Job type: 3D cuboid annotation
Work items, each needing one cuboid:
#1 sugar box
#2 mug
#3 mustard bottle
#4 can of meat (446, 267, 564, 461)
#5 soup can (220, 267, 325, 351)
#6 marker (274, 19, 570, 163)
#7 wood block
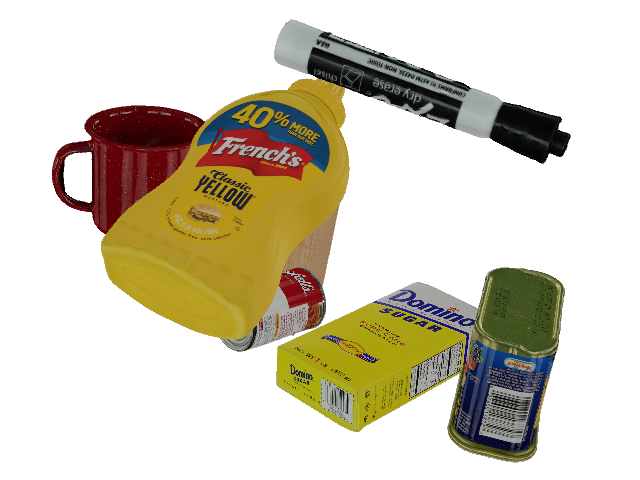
[{"bbox_3d":[0.058,0.092,0.893,0.093,0.048,0.175,26,37,38],"label":"sugar box"},{"bbox_3d":[-0.144,-0.049,0.810,0.117,0.081,0.093,-4,28,-20],"label":"mug"},{"bbox_3d":[-0.037,-0.035,0.632,0.096,0.191,0.058,22,-36,19],"label":"mustard bottle"},{"bbox_3d":[0.121,0.076,0.685,0.057,0.084,0.102,13,30,9],"label":"can of meat"},{"bbox_3d":[-0.054,0.071,1.111,0.102,0.068,0.069,-15,10,-43],"label":"soup can"},{"bbox_3d":[0.039,-0.058,0.419,0.121,0.020,0.020,23,5,14],"label":"marker"},{"bbox_3d":[-0.040,0.000,1.348,0.090,0.206,0.090,17,22,15],"label":"wood block"}]
